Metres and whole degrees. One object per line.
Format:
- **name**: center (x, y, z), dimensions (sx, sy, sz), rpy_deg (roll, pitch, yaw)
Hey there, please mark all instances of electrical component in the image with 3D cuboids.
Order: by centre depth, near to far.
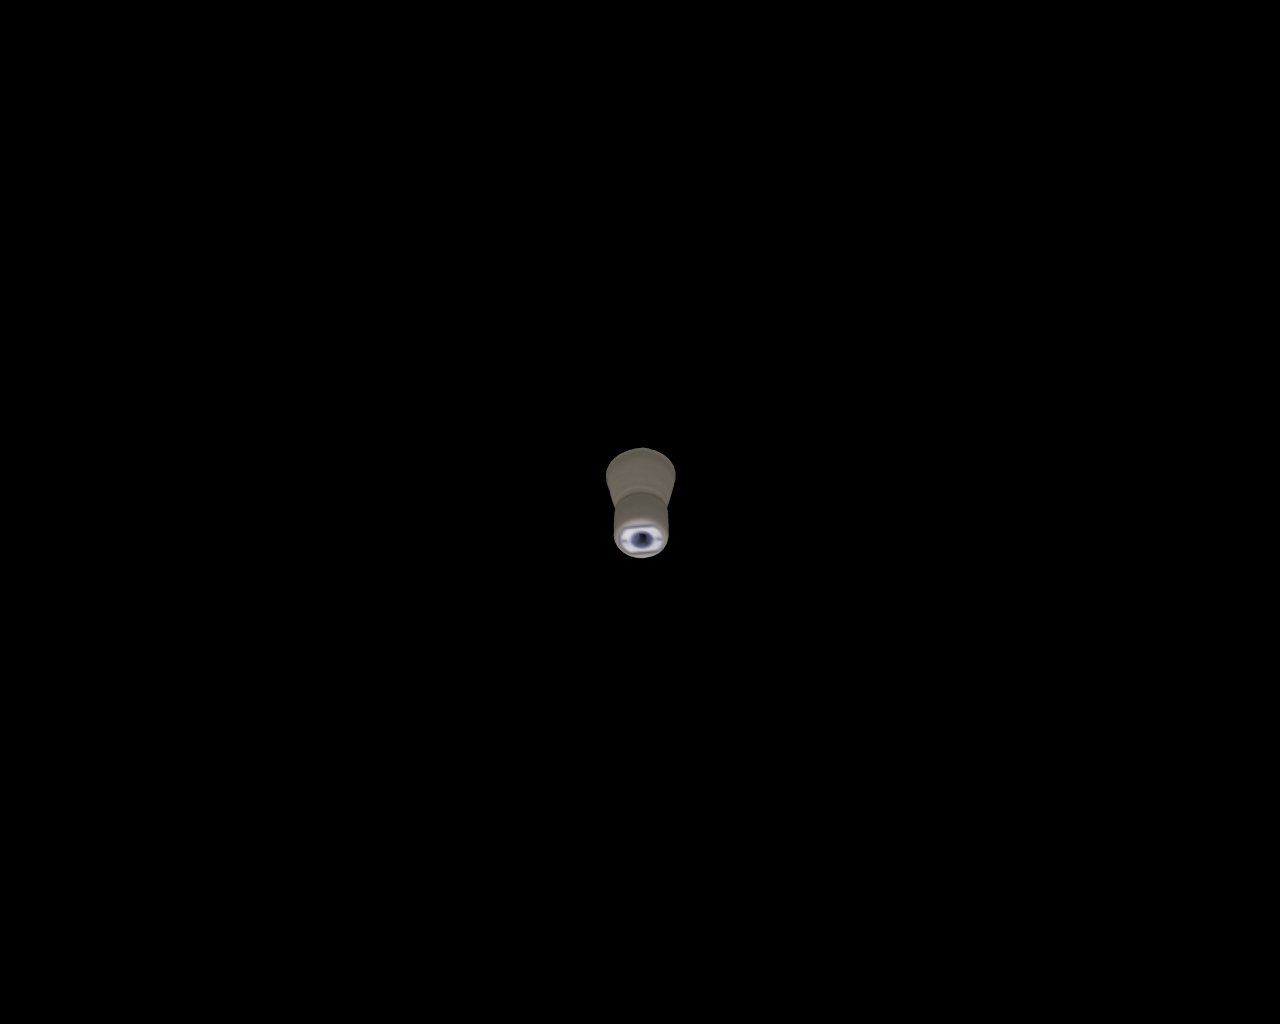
- **electrical component**: center (0.001, -0.003, 0.650), dimensions (0.044, 0.044, 0.065), rpy_deg (0, 41, 0)
